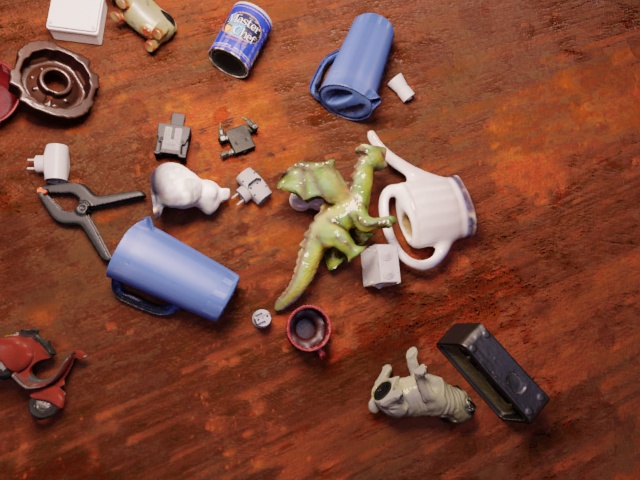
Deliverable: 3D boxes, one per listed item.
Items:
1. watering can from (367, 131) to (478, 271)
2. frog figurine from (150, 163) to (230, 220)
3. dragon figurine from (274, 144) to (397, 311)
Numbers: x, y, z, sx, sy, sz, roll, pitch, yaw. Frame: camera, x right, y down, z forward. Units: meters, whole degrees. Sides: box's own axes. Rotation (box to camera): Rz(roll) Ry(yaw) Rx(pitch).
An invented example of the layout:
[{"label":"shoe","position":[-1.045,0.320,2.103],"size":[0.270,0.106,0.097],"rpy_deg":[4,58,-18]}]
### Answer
[{"label":"watering can","position":[0.237,-0.105,1.197],"size":[0.225,0.103,0.351],"rpy_deg":[-10,79,-14]},{"label":"frog figurine","position":[-0.272,-0.108,1.089],"size":[0.160,0.138,0.122],"rpy_deg":[-10,96,-12]},{"label":"dragon figurine","position":[0.003,-0.056,1.106],"size":[0.412,0.122,0.242],"rpy_deg":[-38,96,-7]}]
